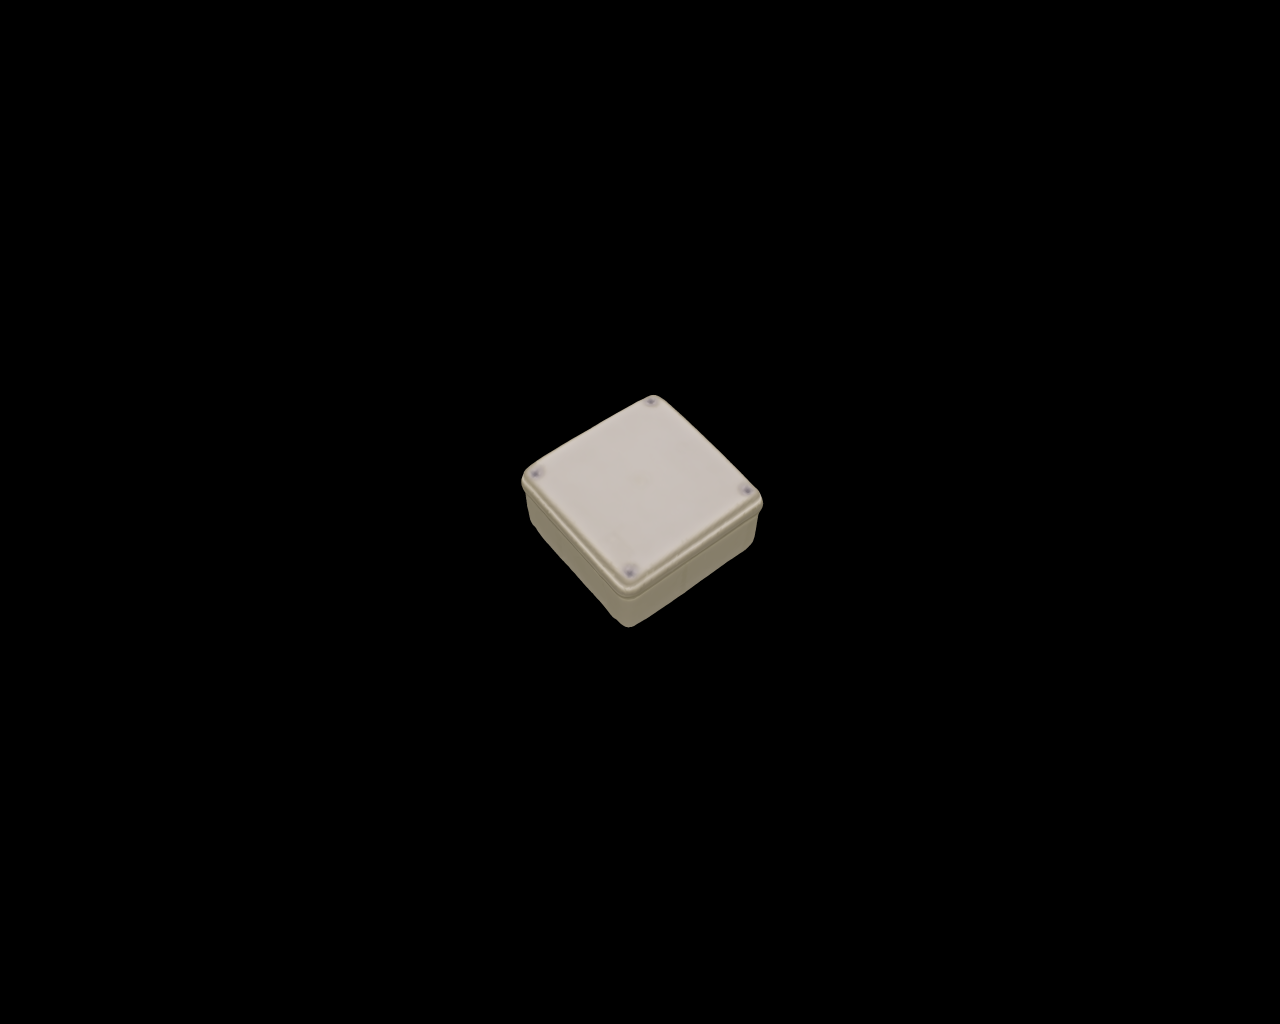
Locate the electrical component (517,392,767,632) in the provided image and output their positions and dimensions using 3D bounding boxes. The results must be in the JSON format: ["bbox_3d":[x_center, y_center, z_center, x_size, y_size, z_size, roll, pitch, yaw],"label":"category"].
[{"bbox_3d":[0.001,-0.003,0.650,0.109,0.109,0.056,-33,-29,-21],"label":"electrical component"}]
